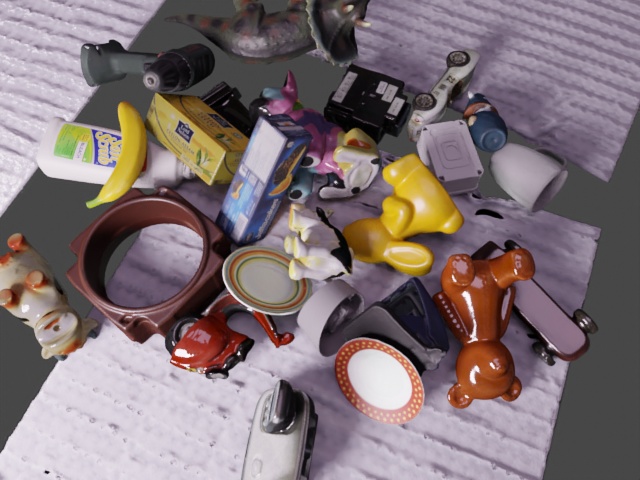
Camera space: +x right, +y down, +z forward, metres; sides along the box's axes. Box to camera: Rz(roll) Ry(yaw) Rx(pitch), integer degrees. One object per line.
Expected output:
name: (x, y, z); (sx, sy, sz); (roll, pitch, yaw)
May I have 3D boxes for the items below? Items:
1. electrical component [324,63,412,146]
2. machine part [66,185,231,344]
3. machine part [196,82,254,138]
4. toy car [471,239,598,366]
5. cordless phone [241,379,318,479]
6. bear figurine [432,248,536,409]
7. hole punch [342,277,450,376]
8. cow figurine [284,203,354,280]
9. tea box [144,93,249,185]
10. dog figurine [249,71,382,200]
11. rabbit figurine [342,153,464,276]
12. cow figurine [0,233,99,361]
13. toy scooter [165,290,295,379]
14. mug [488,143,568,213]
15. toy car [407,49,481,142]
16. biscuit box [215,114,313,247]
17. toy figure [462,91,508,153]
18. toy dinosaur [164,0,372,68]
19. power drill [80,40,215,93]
electrical component: (0.087, -0.231, 0.933); (0.134, 0.058, 0.115); (26, 69, 12)
machine part: (-0.249, 0.032, 0.797); (0.202, 0.087, 0.201); (38, 70, 15)
machine part: (-0.154, -0.223, 0.943); (0.084, 0.039, 0.139); (-34, 68, -23)
toy car: (0.303, 0.087, 0.781); (0.089, 0.053, 0.202); (-42, 68, 5)
cordless phone: (-0.048, 0.244, 0.640); (0.089, 0.184, 0.146); (10, 65, 1)
bear figurine: (0.218, 0.121, 0.712); (0.120, 0.132, 0.196); (-2, 75, -5)
hole punch: (0.111, 0.125, 0.730); (0.116, 0.142, 0.092); (49, 47, 5)
cow figurine: (-0.001, -0.005, 0.797); (0.098, 0.068, 0.167); (6, 30, -10)
tea box: (-0.192, -0.166, 0.876); (0.170, 0.068, 0.098); (39, 27, 17)
dog figurine: (-0.013, -0.179, 0.882); (0.191, 0.108, 0.219); (-5, 54, -18)
rabbit figurine: (0.119, -0.019, 0.818); (0.173, 0.122, 0.162); (-32, 77, 1)
cow figurine: (-0.396, 0.091, 0.764); (0.085, 0.127, 0.195); (-39, 56, -17)
toy scooter: (-0.117, 0.129, 0.757); (0.135, 0.075, 0.184); (38, 66, 16)
mug: (0.335, -0.115, 0.863); (0.109, 0.080, 0.107); (-41, 62, -12)
toy car: (0.212, -0.251, 0.931); (0.056, 0.073, 0.202); (32, 69, 15)
biscuit box: (-0.086, -0.084, 0.792); (0.059, 0.202, 0.063); (44, 35, 20)
toy figure: (0.272, -0.201, 0.902); (0.058, 0.064, 0.154); (-29, 30, 21)
toy dinosaur: (-0.087, -0.368, 0.946); (0.405, 0.131, 0.192); (-9, 43, 7)
power drill: (-0.298, -0.296, 0.911); (0.208, 0.085, 0.232); (3, 27, 19)
